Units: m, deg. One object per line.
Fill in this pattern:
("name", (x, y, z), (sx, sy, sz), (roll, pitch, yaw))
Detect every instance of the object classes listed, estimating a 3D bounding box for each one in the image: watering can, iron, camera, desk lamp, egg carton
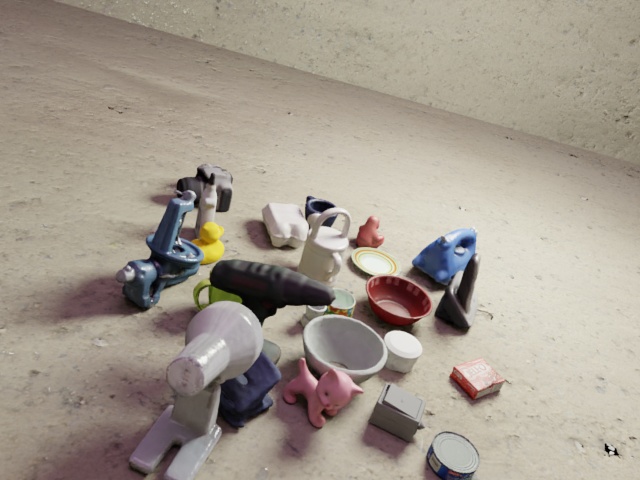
("watering can", (0.010, 0.005, 1.334), (0.101, 0.194, 0.172), (-16, 43, -43))
("iron", (0.364, 0.023, 1.532), (0.118, 0.141, 0.259), (36, 35, 30))
("camera", (-0.311, -0.151, 1.528), (0.137, 0.101, 0.142), (-3, 35, -30))
("desk lamp", (-0.179, 0.220, 0.861), (0.118, 0.213, 0.203), (20, 30, 7))
("egg carton", (-0.090, -0.041, 1.486), (0.107, 0.069, 0.150), (2, 33, -23))

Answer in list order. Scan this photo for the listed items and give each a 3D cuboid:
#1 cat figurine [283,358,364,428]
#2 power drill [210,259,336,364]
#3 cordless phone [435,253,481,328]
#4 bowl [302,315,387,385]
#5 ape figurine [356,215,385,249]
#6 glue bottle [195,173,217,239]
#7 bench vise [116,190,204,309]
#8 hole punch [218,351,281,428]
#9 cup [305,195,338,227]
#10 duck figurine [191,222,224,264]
("cat figurine", (0.006, 0.254, 0.992), (0.127, 0.118, 0.067), (32, 34, 26))
("power drill", (-0.099, 0.133, 1.052), (0.229, 0.208, 0.076), (21, 30, 8))
("cordless phone", (0.352, 0.101, 1.352), (0.094, 0.185, 0.148), (22, 30, 10))
("bowl", (0.040, 0.224, 1.103), (0.167, 0.075, 0.167), (12, 30, -7))
("ape figurine", (0.137, -0.024, 1.547), (0.076, 0.092, 0.077), (-14, 41, -41))
("glue bottle", (-0.266, -0.081, 1.361), (0.037, 0.173, 0.078), (4, 32, -20))
("bench vise", (-0.300, 0.019, 1.130), (0.121, 0.220, 0.207), (19, 30, 4))
("hole punch", (-0.132, 0.242, 0.971), (0.101, 0.091, 0.108), (-17, 44, -44))
("cup", (-0.011, -0.057, 1.526), (0.092, 0.095, 0.117), (-8, 38, -35))
("duck figurine", (-0.261, 0.001, 1.315), (0.077, 0.086, 0.105), (31, 33, 24))
